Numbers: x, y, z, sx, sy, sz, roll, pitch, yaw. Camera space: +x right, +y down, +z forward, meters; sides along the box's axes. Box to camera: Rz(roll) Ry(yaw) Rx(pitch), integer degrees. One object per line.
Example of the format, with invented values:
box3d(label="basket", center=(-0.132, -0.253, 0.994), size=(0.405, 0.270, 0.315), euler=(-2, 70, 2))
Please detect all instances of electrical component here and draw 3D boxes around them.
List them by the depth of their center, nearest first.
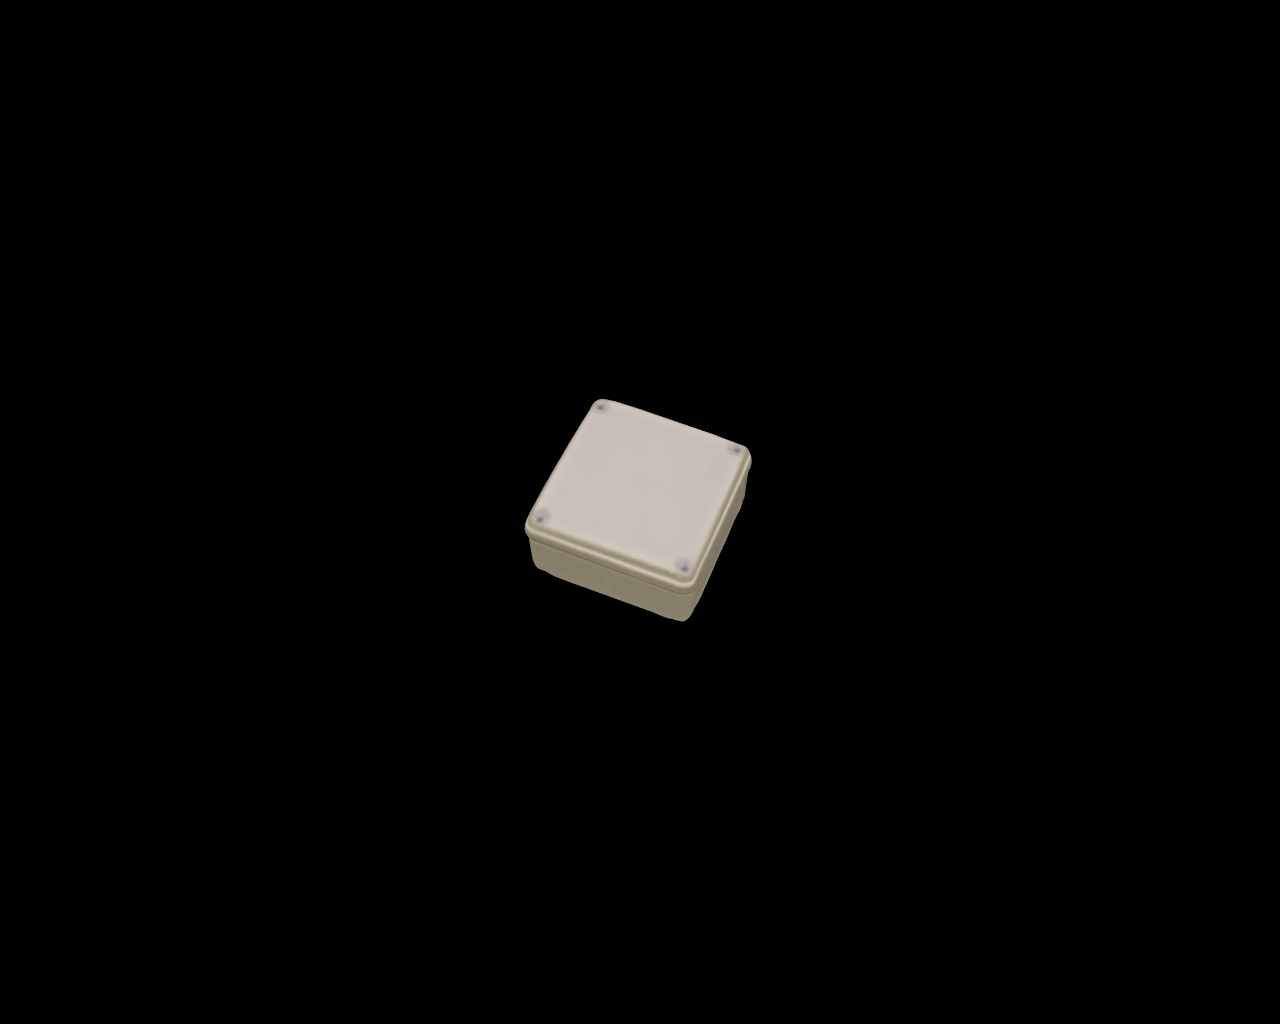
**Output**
box3d(label="electrical component", center=(0.001, -0.003, 0.650), size=(0.109, 0.109, 0.056), euler=(20, -31, 13))
